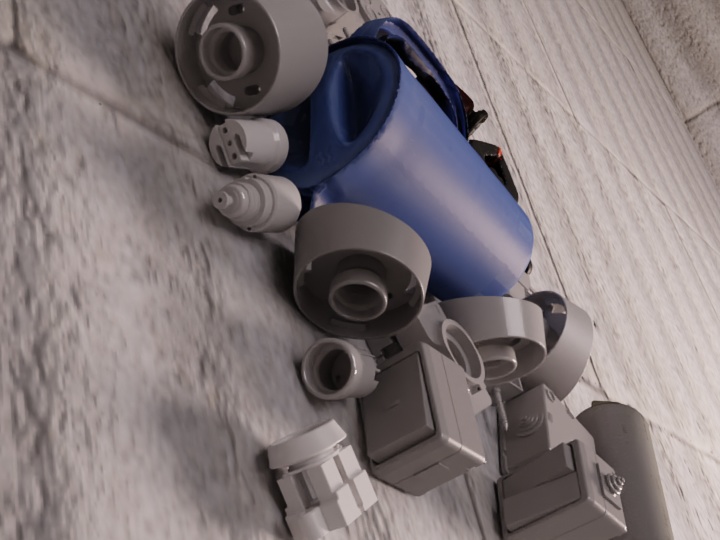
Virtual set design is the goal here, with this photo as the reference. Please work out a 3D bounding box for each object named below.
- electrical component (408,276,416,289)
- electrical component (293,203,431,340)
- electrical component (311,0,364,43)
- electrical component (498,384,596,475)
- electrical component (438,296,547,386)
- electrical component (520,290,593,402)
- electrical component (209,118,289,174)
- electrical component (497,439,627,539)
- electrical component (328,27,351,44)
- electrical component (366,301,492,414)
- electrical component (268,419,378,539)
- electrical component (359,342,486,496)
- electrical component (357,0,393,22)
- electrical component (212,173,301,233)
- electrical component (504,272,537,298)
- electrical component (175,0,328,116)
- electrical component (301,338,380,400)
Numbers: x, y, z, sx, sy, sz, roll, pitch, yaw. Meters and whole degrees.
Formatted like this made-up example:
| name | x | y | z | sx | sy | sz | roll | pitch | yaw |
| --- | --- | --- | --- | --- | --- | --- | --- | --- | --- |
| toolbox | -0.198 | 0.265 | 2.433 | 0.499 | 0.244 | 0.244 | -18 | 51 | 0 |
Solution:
| name | x | y | z | sx | sy | sz | roll | pitch | yaw |
| --- | --- | --- | --- | --- | --- | --- | --- | --- | --- |
| electrical component | 0.016 | 0.013 | 0.820 | 0.040 | 0.046 | 0.040 | 43 | 28 | -30 |
| electrical component | 0.000 | 0.000 | 0.750 | 0.099 | 0.099 | 0.064 | 43 | 35 | -30 |
| electrical component | -0.039 | -0.245 | 1.006 | 0.050 | 0.056 | 0.089 | 62 | 25 | 10 |
| electrical component | 0.164 | 0.158 | 0.925 | 0.099 | 0.048 | 0.099 | 46 | 27 | -25 |
| electrical component | 0.102 | 0.053 | 0.878 | 0.099 | 0.099 | 0.064 | 31 | 42 | -45 |
| electrical component | 0.168 | 0.071 | 0.982 | 0.064 | 0.099 | 0.099 | 37 | 31 | -27 |
| electrical component | -0.080 | -0.090 | 0.770 | 0.046 | 0.040 | 0.040 | -5 | 66 | -57 |
| electrical component | 0.158 | 0.177 | 0.834 | 0.061 | 0.096 | 0.061 | 41 | 30 | -29 |
| electrical component | -0.006 | -0.186 | 0.988 | 0.047 | 0.066 | 0.076 | 1 | 60 | -61 |
| electrical component | 0.056 | 0.074 | 0.812 | 0.089 | 0.056 | 0.050 | 62 | 25 | 8 |
| electrical component | -0.024 | 0.120 | 0.624 | 0.066 | 0.048 | 0.055 | -19 | 86 | -65 |
| electrical component | 0.038 | 0.096 | 0.745 | 0.061 | 0.062 | 0.096 | 35 | 33 | -41 |
| electrical component | 0.000 | -0.244 | 1.083 | 0.080 | 0.051 | 0.080 | 43 | 29 | -30 |
| electrical component | -0.073 | -0.046 | 0.730 | 0.078 | 0.040 | 0.040 | -1 | 62 | -62 |
| electrical component | 0.137 | 0.022 | 1.042 | 0.081 | 0.042 | 0.063 | 41 | 33 | -31 |
| electrical component | -0.081 | -0.159 | 0.778 | 0.099 | 0.099 | 0.064 | 59 | 31 | 2 |
| electrical component | -0.011 | 0.067 | 0.716 | 0.046 | 0.040 | 0.040 | 20 | 44 | -63 |
